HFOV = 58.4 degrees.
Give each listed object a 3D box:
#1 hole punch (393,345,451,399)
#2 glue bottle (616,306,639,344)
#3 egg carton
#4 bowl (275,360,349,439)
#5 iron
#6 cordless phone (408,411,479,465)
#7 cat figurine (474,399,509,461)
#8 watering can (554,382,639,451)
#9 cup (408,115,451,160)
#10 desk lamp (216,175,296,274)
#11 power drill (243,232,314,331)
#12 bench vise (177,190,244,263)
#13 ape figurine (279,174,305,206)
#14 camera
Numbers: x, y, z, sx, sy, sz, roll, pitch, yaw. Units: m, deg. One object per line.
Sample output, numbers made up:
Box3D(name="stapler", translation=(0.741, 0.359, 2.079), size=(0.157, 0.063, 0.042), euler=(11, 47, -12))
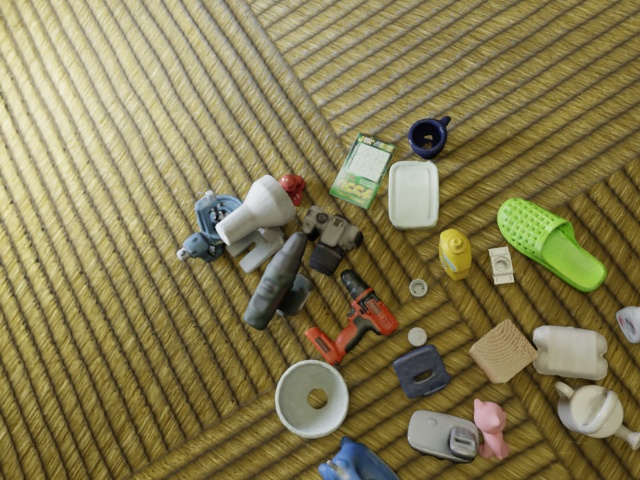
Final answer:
Box3D(name="hole punch", translation=(0.224, 0.289, 1.250), size=(0.108, 0.091, 0.101), euler=(-26, 72, 3))
Box3D(name="glue bottle", translation=(0.652, 0.166, 1.158), size=(0.037, 0.173, 0.078), euler=(-26, 72, 3))
Box3D(name="egg carton", translation=(0.529, 0.239, 1.217), size=(0.150, 0.069, 0.107), euler=(3, 76, 12))
Box3D(name="bowl", translation=(-0.012, 0.356, 1.286), size=(0.167, 0.075, 0.167), euler=(-3, 75, 10))
Box3D(name="iron", translation=(0.114, 0.530, 1.181), size=(0.257, 0.141, 0.119), euler=(37, 85, 17))
Box3D(name="cordless phone", translation=(0.251, 0.406, 1.165), size=(0.147, 0.185, 0.094), euler=(7, 77, 13))
Box3D(name="cat figurine", translation=(0.356, 0.391, 1.185), size=(0.067, 0.118, 0.128), euler=(-11, 74, 8))
Box3D(name="watering can", translation=(0.545, 0.338, 1.122), size=(0.172, 0.194, 0.101), euler=(14, 79, 14))
Box3D(name="cup", translation=(0.268, -0.243, 1.378), size=(0.118, 0.095, 0.091), euler=(-43, 72, -2))
Box3D(name="desk lamp", translation=(-0.147, -0.034, 1.340), size=(0.203, 0.214, 0.117), euler=(-42, 72, -2))
Box3D(name="power drill", translation=(-0.081, 0.101, 1.294), size=(0.075, 0.209, 0.230), euler=(29, 83, 17))
Box3D(name="bench vise", translation=(-0.255, -0.029, 1.355), size=(0.121, 0.220, 0.207), euler=(28, 82, 16))
Box3D(name="ape figurine", translation=(-0.074, -0.133, 1.416), size=(0.078, 0.092, 0.076), euler=(-39, 72, -1))
Box3D(name="camera", translation=(0.012, 0.005, 1.359), size=(0.143, 0.101, 0.137), euler=(25, 81, 16))
